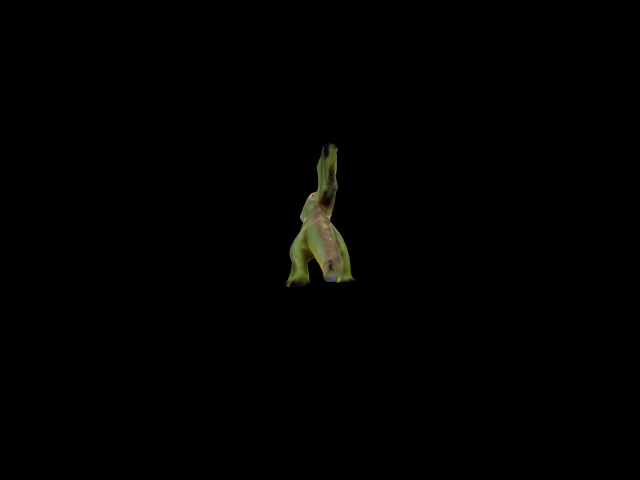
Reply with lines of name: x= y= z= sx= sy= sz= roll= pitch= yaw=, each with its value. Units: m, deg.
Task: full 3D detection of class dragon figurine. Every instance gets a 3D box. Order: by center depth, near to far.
dragon figurine: x=0.003 y=-0.043 z=0.850 sx=0.122 sy=0.244 sz=0.407 roll=1 pitch=-7 yaw=-7
